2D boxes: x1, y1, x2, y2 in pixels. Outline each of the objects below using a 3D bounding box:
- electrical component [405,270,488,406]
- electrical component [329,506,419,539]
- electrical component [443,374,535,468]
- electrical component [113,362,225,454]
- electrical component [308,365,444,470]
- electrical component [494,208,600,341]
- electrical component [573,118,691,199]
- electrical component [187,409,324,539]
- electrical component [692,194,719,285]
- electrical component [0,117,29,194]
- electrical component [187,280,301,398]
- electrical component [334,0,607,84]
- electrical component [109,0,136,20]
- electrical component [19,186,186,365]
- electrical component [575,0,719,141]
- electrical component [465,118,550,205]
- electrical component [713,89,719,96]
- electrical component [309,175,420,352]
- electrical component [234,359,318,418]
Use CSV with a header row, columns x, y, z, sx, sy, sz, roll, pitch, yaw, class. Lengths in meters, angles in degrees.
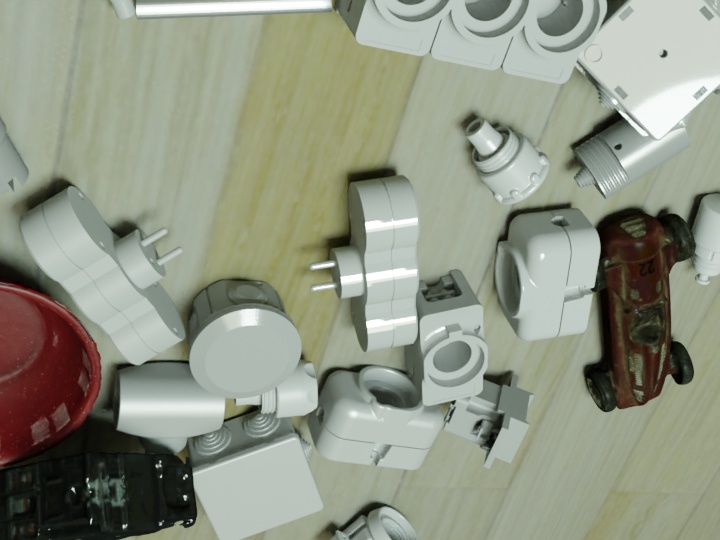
x,y,z,sx,sy,sz,roll,pitch,yaw,class
0.065,0.055,0.828,0.050,0.055,0.089,-11,126,-10,electrical component
0.015,0.245,0.944,0.078,0.058,0.057,34,111,-33,electrical component
0.103,0.117,0.873,0.064,0.081,0.042,21,118,3,electrical component
-0.146,0.112,0.808,0.077,0.043,0.079,3,123,-19,electrical component
0.014,0.116,0.855,0.095,0.053,0.059,11,120,-24,electrical component
0.140,0.004,0.817,0.059,0.053,0.095,-8,126,-13,electrical component
0.192,-0.085,0.778,0.081,0.043,0.043,-32,127,6,electrical component
-0.085,0.161,0.858,0.100,0.048,0.099,-19,127,-4,electrical component
0.282,-0.024,0.851,0.040,0.040,0.078,-3,124,-16,electrical component
-0.230,-0.070,0.659,0.040,0.040,0.046,-23,134,-1,electrical component
-0.086,0.049,0.779,0.080,0.051,0.080,-9,126,-12,electrical component
0.072,-0.176,0.665,0.150,0.061,0.089,7,121,-22,electrical component
-0.145,-0.173,0.616,0.035,0.035,0.061,-20,130,-4,electrical component
-0.155,-0.003,0.720,0.074,0.052,0.138,-30,127,4,electrical component
0.197,-0.146,0.714,0.100,0.048,0.100,44,105,-9,electrical component
0.099,-0.080,0.753,0.048,0.048,0.062,-41,119,12,electrical component
0.257,-0.144,0.758,0.062,0.048,0.048,3,123,-11,electrical component
0.000,0.000,0.771,0.074,0.052,0.138,-9,126,-11,electrical component
-0.065,0.091,0.820,0.062,0.043,0.043,-5,125,-14,electrical component
